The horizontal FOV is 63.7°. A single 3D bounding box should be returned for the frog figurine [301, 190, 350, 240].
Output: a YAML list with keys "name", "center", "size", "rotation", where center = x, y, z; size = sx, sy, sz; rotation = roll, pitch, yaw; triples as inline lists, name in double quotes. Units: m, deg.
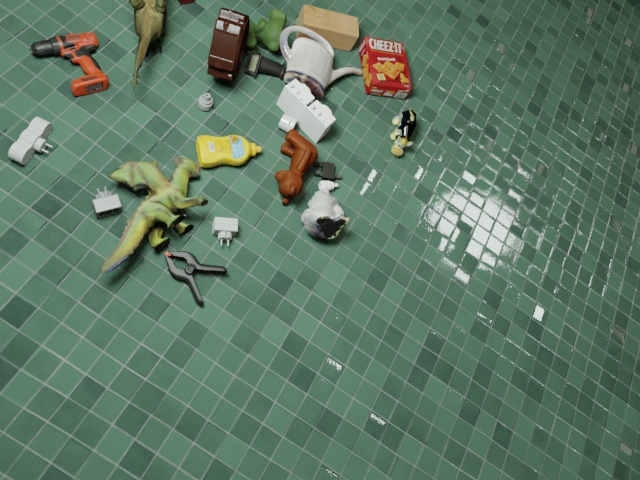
- name: "frog figurine"
  center: [0.005, -0.079, 1.574]
  size: [0.138, 0.120, 0.163]
  rotation: [-15, 40, -16]

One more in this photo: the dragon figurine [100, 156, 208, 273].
- name: "dragon figurine"
  center: [-0.466, -0.105, 1.384]
  size: [0.244, 0.119, 0.417]
  rotation: [47, 52, 8]

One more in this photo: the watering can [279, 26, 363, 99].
- name: "watering can"
  center: [0.002, -0.579, 1.749]
  size: [0.345, 0.103, 0.227]
  rotation: [23, 72, -31]
